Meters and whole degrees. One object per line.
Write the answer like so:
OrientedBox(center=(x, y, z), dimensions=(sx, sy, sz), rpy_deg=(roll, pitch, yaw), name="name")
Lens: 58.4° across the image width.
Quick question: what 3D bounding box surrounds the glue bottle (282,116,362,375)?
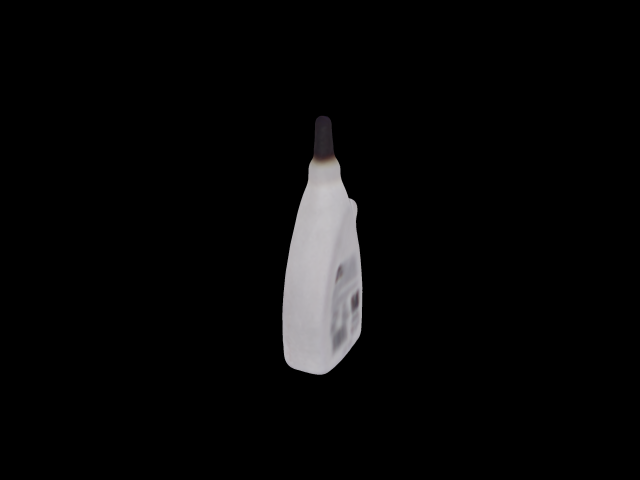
OrientedBox(center=(0.004, 0.001, 0.400), dimensions=(0.037, 0.173, 0.078), rpy_deg=(8, 20, 25), name="glue bottle")
